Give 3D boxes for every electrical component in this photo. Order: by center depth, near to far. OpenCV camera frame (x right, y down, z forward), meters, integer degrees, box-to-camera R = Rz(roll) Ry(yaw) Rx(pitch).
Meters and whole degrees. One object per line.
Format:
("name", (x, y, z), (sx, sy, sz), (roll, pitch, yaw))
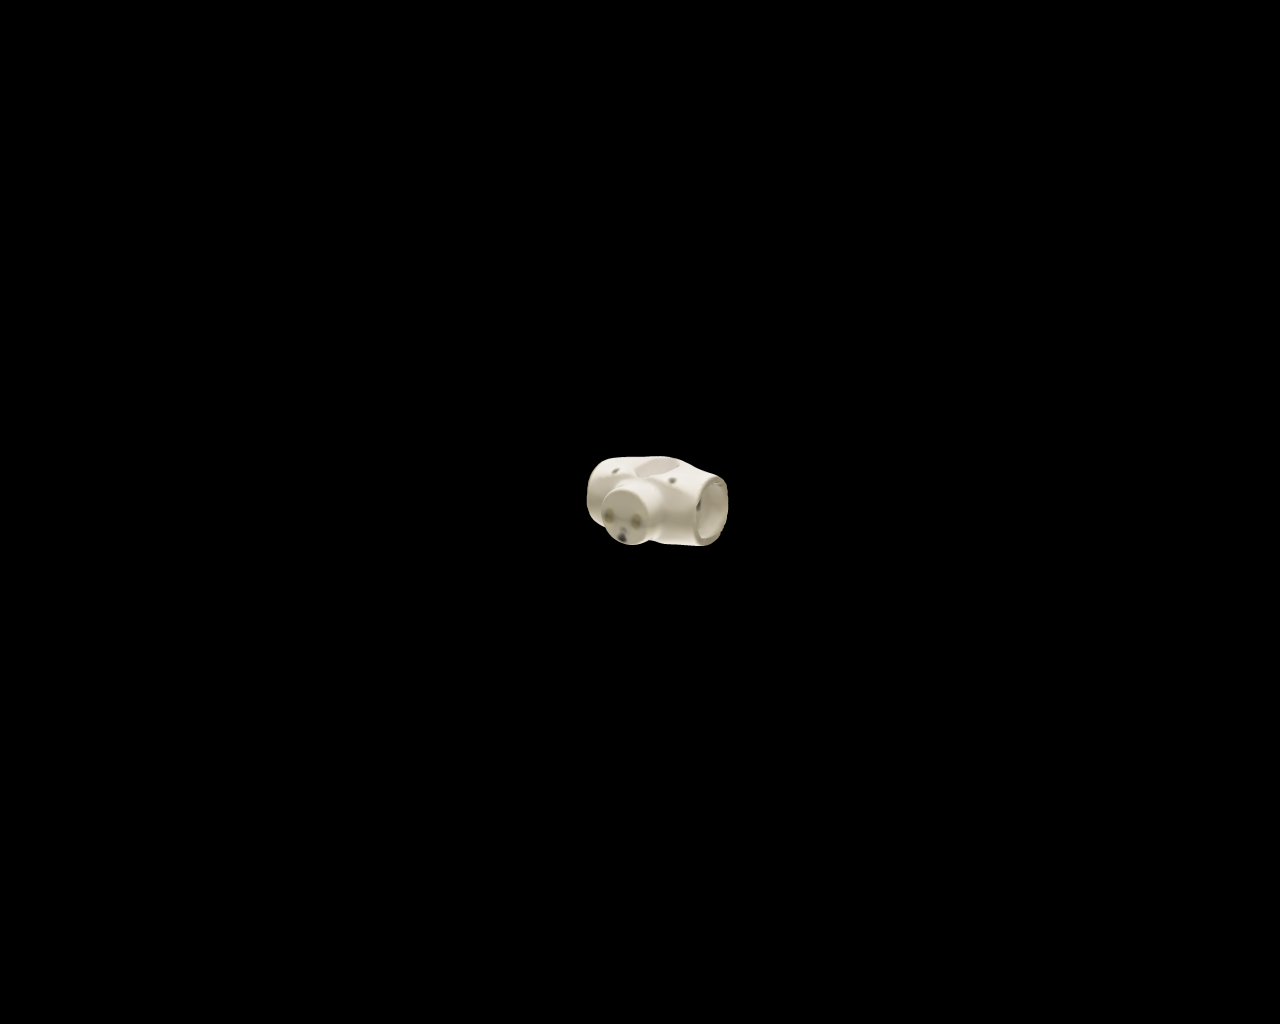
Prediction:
("electrical component", (0.001, -0.003, 0.650), (0.077, 0.043, 0.079), (12, 23, 31))
